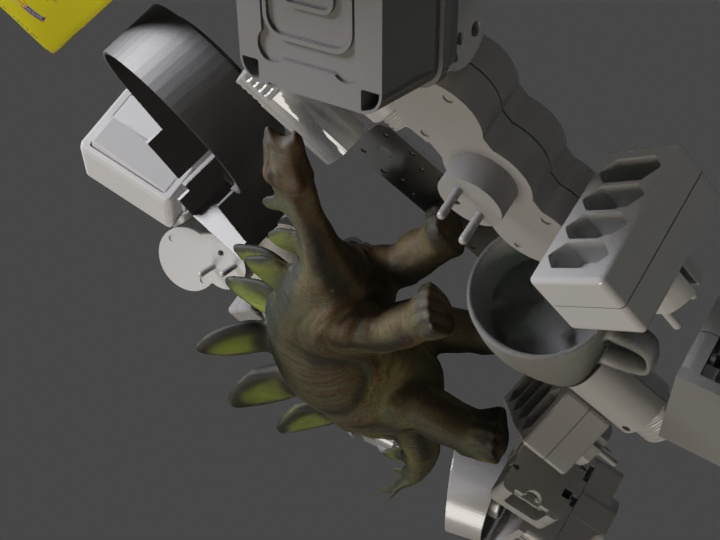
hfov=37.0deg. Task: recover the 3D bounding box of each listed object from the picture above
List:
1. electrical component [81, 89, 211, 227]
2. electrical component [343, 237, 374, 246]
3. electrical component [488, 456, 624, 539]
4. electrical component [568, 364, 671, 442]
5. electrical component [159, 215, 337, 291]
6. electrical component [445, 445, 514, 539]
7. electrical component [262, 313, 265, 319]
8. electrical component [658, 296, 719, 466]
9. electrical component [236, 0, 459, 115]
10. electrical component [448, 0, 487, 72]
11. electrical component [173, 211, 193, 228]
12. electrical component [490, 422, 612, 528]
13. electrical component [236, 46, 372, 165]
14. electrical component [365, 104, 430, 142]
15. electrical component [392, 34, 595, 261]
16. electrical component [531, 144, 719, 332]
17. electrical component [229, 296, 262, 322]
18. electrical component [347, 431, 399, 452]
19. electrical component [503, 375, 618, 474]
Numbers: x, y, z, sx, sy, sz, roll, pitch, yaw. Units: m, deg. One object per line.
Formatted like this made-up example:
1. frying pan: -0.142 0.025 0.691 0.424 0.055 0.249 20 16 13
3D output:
1. electrical component: -0.153 -0.082 0.808 0.096 0.061 0.061 33 159 4
2. electrical component: 0.000 0.000 0.785 0.043 0.043 0.062 24 156 26
3. electrical component: 0.169 0.216 0.938 0.062 0.089 0.150 32 159 7
4. electrical component: 0.177 0.082 0.697 0.081 0.043 0.043 39 159 -11
5. electrical component: -0.092 -0.009 0.801 0.138 0.074 0.052 -1 110 27
6. electrical component: 0.105 0.196 0.989 0.064 0.099 0.099 20 156 18
7. electrical component: -0.042 0.024 0.852 0.080 0.080 0.051 24 152 27
8. electrical component: 0.245 0.081 0.566 0.150 0.061 0.089 26 158 21
9. electrical component: -0.004 -0.128 0.429 0.078 0.057 0.113 22 129 31
10. electrical component: 0.024 -0.116 0.490 0.055 0.045 0.045 21 156 31
11. electrical component: -0.115 -0.028 0.884 0.079 0.044 0.077 34 166 49
12. electrical component: 0.144 0.145 0.819 0.050 0.089 0.055 32 159 7
13. electrical component: -0.034 -0.103 0.610 0.081 0.043 0.043 41 159 -17
14. electrical component: 0.018 -0.091 0.570 0.061 0.035 0.035 39 159 -20
15. electrical component: 0.064 -0.047 0.539 0.138 0.073 0.052 46 157 -28
16. electrical component: 0.137 -0.003 0.513 0.076 0.083 0.047 45 157 -25
17. electrical component: -0.065 0.031 0.925 0.096 0.061 0.061 42 158 -18
18. electrical component: 0.021 0.145 1.054 0.057 0.058 0.078 23 157 20
19. electrical component: 0.148 0.109 0.746 0.076 0.047 0.083 39 -171 -10
